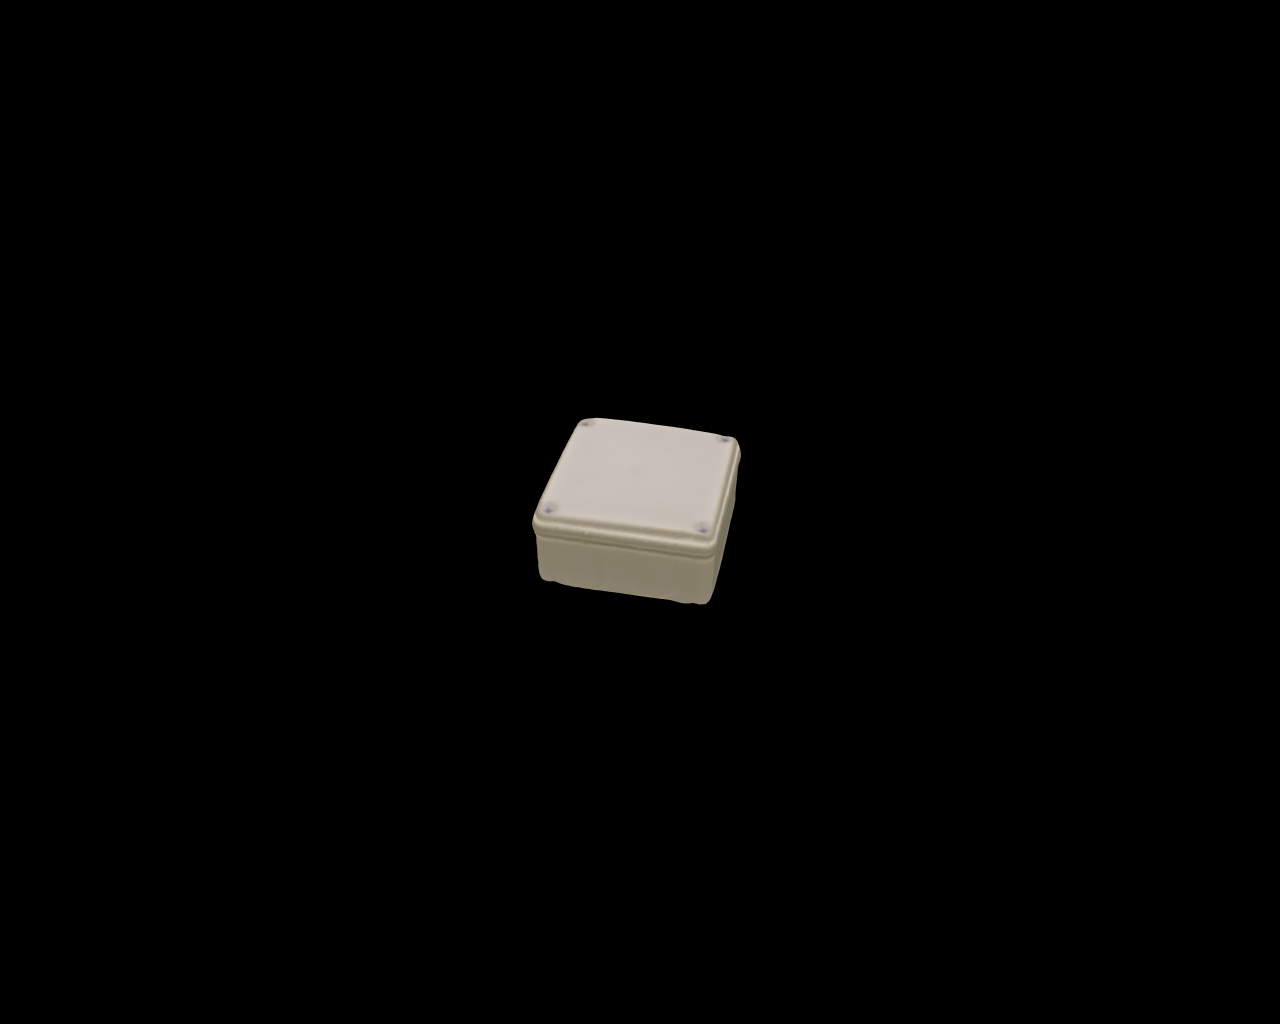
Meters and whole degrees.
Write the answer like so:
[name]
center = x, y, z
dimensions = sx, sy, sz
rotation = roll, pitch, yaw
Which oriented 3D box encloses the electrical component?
[electrical component]
center = 0.001, -0.003, 0.650
dimensions = 0.109, 0.056, 0.109
rotation = 8, 40, 10
